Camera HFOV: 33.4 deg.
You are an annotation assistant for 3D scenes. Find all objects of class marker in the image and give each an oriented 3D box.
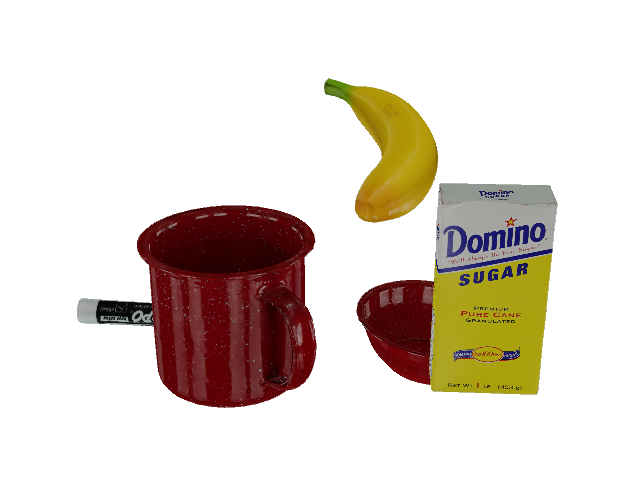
[{"bbox_3d":[-0.122,0.056,0.801,0.121,0.020,0.020,2,0,8],"label":"marker"}]

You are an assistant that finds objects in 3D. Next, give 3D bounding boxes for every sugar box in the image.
[{"bbox_3d":[0.140,0.042,0.882,0.093,0.176,0.048,1,26,3],"label":"sugar box"}]

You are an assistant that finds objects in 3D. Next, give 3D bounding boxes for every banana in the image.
[{"bbox_3d":[0.046,-0.060,0.721,0.069,0.037,0.198,-2,29,-6],"label":"banana"}]

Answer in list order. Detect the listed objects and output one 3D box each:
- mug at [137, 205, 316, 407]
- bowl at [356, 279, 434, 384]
[{"bbox_3d":[-0.041,0.039,0.564,0.093,0.081,0.117,-19,30,-36],"label":"mug"},{"bbox_3d":[0.114,0.101,1.098,0.162,0.055,0.162,5,26,-3],"label":"bowl"}]
